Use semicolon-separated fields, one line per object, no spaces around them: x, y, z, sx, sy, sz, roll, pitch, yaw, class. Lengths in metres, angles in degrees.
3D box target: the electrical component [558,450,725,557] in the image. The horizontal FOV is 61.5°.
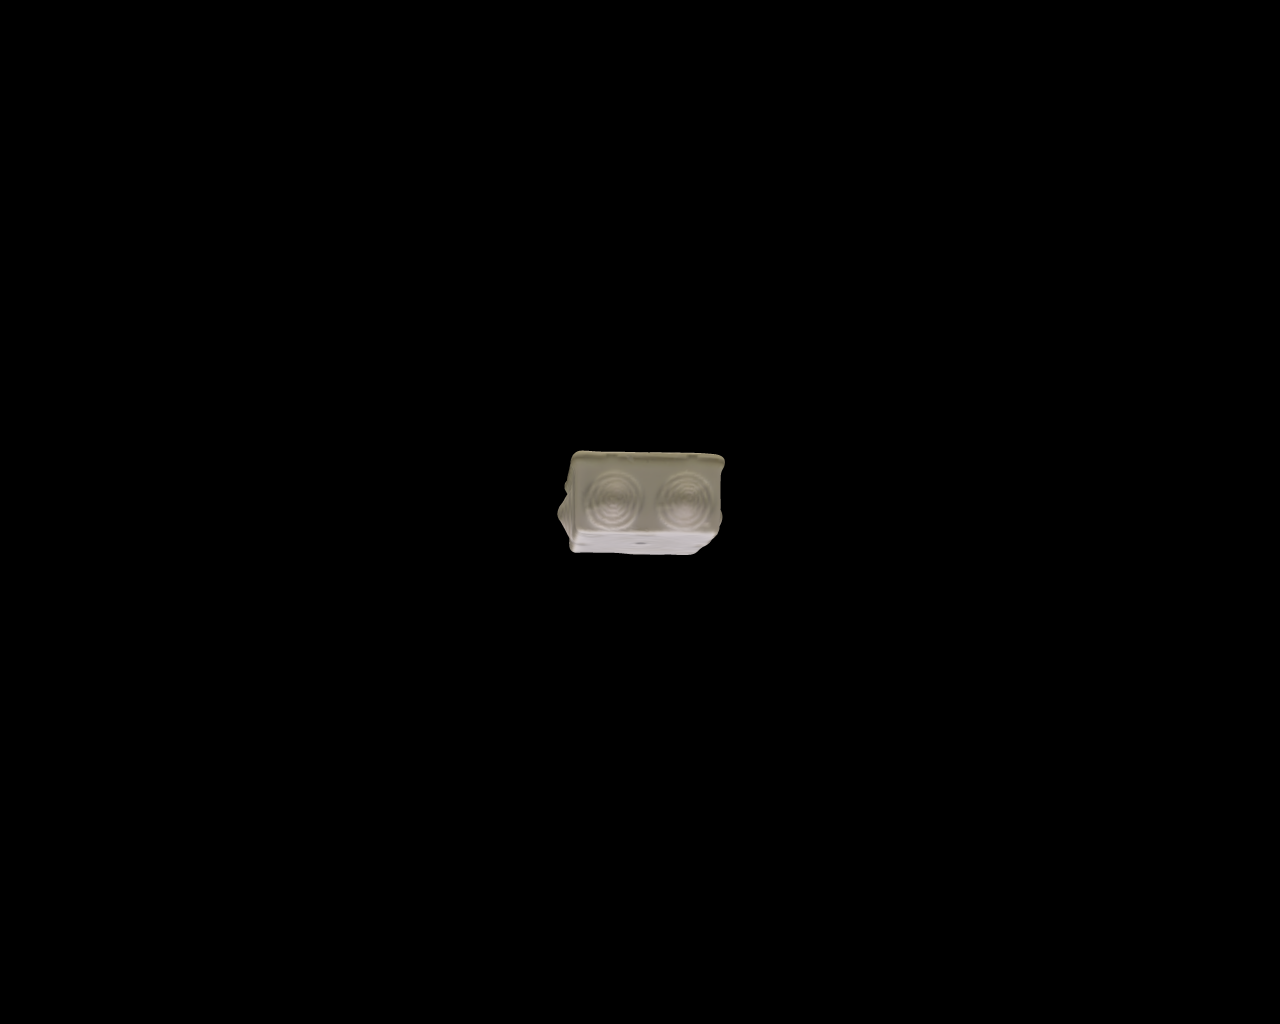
0.001;-0.003;0.650;0.100;0.048;0.099;1;-11;-7;electrical component
